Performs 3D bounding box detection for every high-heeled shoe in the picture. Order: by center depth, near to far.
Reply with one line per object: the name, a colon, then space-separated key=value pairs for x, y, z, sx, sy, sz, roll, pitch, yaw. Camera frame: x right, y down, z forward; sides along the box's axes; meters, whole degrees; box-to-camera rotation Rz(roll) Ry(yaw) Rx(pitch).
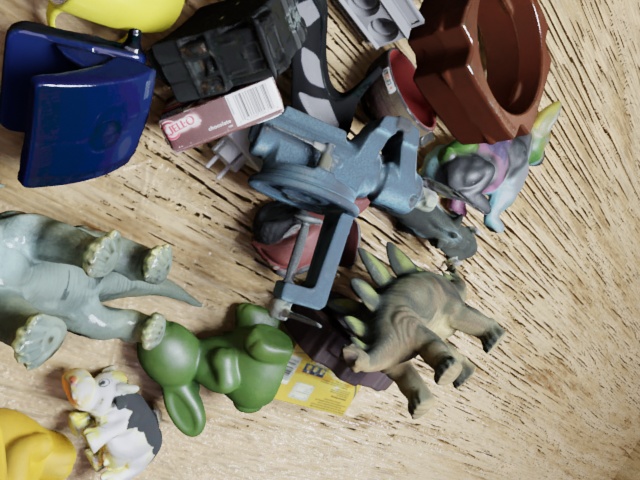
high-heeled shoe: x=-0.043 y=-0.205 z=0.585 sx=0.145 sy=0.086 sz=0.248 roll=-37 pitch=116 yaw=23

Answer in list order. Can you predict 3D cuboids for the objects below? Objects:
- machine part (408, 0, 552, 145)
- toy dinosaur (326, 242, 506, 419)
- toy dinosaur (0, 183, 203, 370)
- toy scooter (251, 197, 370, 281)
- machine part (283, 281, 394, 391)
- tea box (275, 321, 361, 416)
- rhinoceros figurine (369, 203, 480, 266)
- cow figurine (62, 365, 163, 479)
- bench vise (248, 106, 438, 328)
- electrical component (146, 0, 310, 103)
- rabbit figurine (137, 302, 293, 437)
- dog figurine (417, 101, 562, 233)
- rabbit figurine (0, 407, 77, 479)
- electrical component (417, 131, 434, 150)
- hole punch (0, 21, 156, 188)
machine part: x=0.206 y=-0.238 z=0.681 sx=0.201 sy=0.087 sz=0.201 roll=39 pitch=65 yaw=-39
toy dinosaur: x=0.131 y=0.089 z=0.690 sx=0.105 sy=0.199 sz=0.471 roll=-54 pitch=156 yaw=20
toy dinosaur: x=-0.247 y=0.024 z=0.471 sx=0.404 sy=0.192 sz=0.131 roll=77 pitch=35 yaw=-74
toy scooter: x=-0.001 y=-0.002 z=0.693 sx=0.184 sy=0.075 sz=0.135 roll=-29 pitch=129 yaw=-27
machine part: x=0.031 y=0.127 z=0.715 sx=0.179 sy=0.180 sz=0.056 roll=26 pitch=102 yaw=-41
tea box: x=-0.012 y=0.184 z=0.777 sx=0.169 sy=0.068 sz=0.098 roll=32 pitch=91 yaw=-42
rhinoceros figurine: x=0.155 y=-0.033 z=0.767 sx=0.190 sy=0.112 sz=0.073 roll=34 pitch=87 yaw=-33
cow figurine: x=-0.234 y=0.203 z=0.623 sx=0.098 sy=0.068 sz=0.167 roll=-27 pitch=129 yaw=-34
bench vise: x=0.012 y=-0.025 z=0.574 sx=0.223 sy=0.129 sz=0.240 roll=21 pitch=82 yaw=-29
electrical component: x=-0.089 y=-0.181 z=0.497 sx=0.115 sy=0.134 sz=0.058 roll=-70 pitch=148 yaw=-51
rabbit figurine: x=-0.141 y=0.147 z=0.658 sx=0.170 sy=0.121 sz=0.159 roll=15 pitch=110 yaw=-21
dog figurine: x=0.263 y=-0.136 z=0.802 sx=0.191 sy=0.109 sz=0.219 roll=36 pitch=84 yaw=-39
rabbit figurine: x=-0.309 y=0.242 z=0.520 sx=0.122 sy=0.173 sz=0.162 roll=-24 pitch=128 yaw=-21
electrical component: x=0.119 y=-0.140 z=0.717 sx=0.094 sy=0.063 sz=0.021 roll=-34 pitch=128 yaw=-20
hole punch: x=-0.203 y=-0.107 z=0.458 sx=0.116 sy=0.092 sz=0.142 roll=-1 pitch=135 yaw=-35
